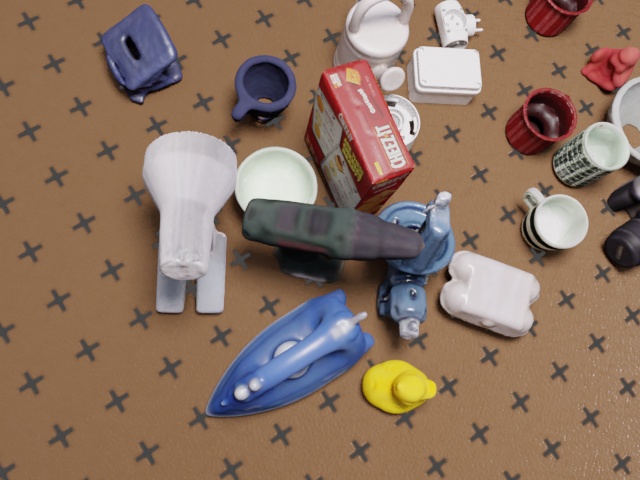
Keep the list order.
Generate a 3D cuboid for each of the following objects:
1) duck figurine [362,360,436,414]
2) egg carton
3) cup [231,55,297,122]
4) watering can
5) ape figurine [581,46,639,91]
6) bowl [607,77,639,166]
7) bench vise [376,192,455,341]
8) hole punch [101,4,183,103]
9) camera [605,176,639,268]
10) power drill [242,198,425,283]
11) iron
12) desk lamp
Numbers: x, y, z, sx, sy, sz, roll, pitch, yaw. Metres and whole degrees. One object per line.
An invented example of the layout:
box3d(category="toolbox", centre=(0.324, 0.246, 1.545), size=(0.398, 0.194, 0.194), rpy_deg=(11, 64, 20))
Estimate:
box3d(category="duck figurine", centre=(0.116, 0.212, 0.822), size=(0.104, 0.086, 0.077), rpy_deg=(7, 76, -7))
box3d(category="egg carton", centre=(0.261, 0.084, 0.883), size=(0.150, 0.069, 0.107), rpy_deg=(19, 75, -4))
box3d(category="cup", centre=(-0.093, -0.213, 0.882), size=(0.091, 0.095, 0.118), rpy_deg=(38, 75, 1))
box3d(category="watering can", centre=(0.089, -0.313, 0.882), size=(0.101, 0.194, 0.173), rpy_deg=(-34, 84, -14))
box3d(category="ape figurine", centre=(0.518, -0.307, 1.000), size=(0.076, 0.092, 0.078), rpy_deg=(-7, 78, -10))
box3d(category="bowl", centre=(0.562, -0.193, 0.990), size=(0.167, 0.074, 0.167), rpy_deg=(2, 77, -8))
box3d(category="bench vise", centre=(0.147, 0.027, 0.800), size=(0.121, 0.219, 0.207), rpy_deg=(-12, 79, -11))
box3d(category="hole punch", centre=(-0.273, -0.283, 0.872), size=(0.101, 0.091, 0.108), rpy_deg=(-29, 83, -14))
box3d(category="camera", centre=(0.534, -0.027, 0.934), size=(0.137, 0.100, 0.143), rpy_deg=(-29, 83, -14))
box3d(category="power drill", centre=(0.007, 0.003, 0.790), size=(0.230, 0.208, 0.076), rpy_deg=(11, 76, -6))
box3d(category="iron", centre=(-0.044, 0.168, 0.778), size=(0.258, 0.141, 0.118), rpy_deg=(-32, 84, -14))
box3d(category="desk lamp", centre=(-0.171, -0.013, 0.763), size=(0.118, 0.213, 0.203), rpy_deg=(1, 77, -8))
